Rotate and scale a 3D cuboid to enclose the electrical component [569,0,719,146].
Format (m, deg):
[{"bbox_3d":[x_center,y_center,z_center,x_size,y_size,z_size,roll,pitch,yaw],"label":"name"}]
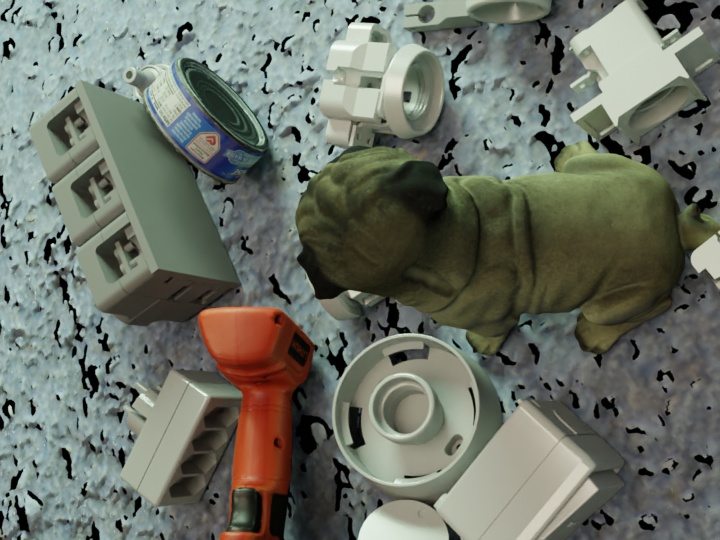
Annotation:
[{"bbox_3d":[0.153,-0.112,0.600,0.081,0.042,0.063,-34,66,21],"label":"electrical component"}]

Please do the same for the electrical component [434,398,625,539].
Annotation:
[{"bbox_3d":[0.092,0.125,0.590,0.061,0.062,0.096,43,104,27],"label":"electrical component"}]

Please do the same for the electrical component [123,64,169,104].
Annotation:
[{"bbox_3d":[-0.142,-0.128,0.755,0.035,0.061,0.035,-4,81,29],"label":"electrical component"}]

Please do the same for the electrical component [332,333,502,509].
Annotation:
[{"bbox_3d":[0.034,0.089,0.640,0.099,0.064,0.099,-7,69,19],"label":"electrical component"}]

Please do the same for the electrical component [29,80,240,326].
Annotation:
[{"bbox_3d":[-0.157,-0.042,0.736,0.062,0.089,0.150,-34,68,21],"label":"electrical component"}]

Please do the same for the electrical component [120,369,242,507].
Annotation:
[{"bbox_3d":[-0.131,0.103,0.726,0.076,0.047,0.083,31,98,29],"label":"electrical component"}]

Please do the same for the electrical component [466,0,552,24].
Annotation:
[{"bbox_3d":[0.088,-0.176,0.638,0.055,0.055,0.047,-1,86,29],"label":"electrical component"}]

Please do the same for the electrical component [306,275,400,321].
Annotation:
[{"bbox_3d":[0.000,0.000,0.669,0.055,0.048,0.066,-32,69,14],"label":"electrical component"}]

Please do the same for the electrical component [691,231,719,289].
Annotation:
[{"bbox_3d":[0.221,-0.012,0.540,0.089,0.056,0.050,-41,66,18],"label":"electrical component"}]

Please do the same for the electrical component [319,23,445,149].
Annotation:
[{"bbox_3d":[0.016,-0.112,0.668,0.057,0.058,0.078,11,89,33],"label":"electrical component"}]

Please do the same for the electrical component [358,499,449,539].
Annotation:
[{"bbox_3d":[0.041,0.182,0.580,0.052,0.073,0.138,-24,49,-9],"label":"electrical component"}]
